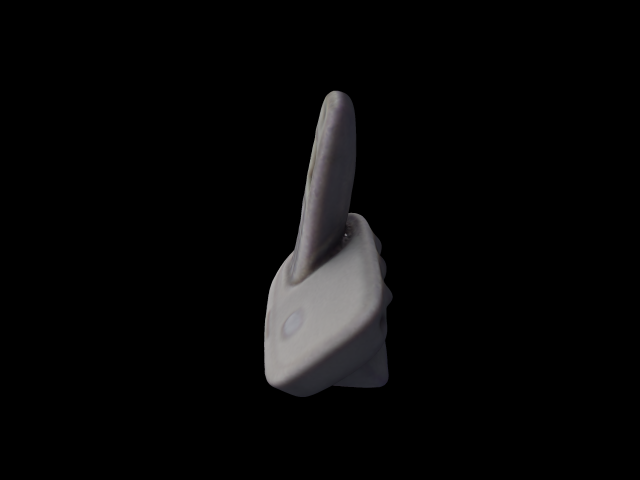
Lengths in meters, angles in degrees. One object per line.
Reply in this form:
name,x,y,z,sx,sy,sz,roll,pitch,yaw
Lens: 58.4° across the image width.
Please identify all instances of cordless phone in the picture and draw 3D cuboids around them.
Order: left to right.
cordless phone,0.004,0.001,0.400,0.094,0.185,0.147,-3,32,-4
